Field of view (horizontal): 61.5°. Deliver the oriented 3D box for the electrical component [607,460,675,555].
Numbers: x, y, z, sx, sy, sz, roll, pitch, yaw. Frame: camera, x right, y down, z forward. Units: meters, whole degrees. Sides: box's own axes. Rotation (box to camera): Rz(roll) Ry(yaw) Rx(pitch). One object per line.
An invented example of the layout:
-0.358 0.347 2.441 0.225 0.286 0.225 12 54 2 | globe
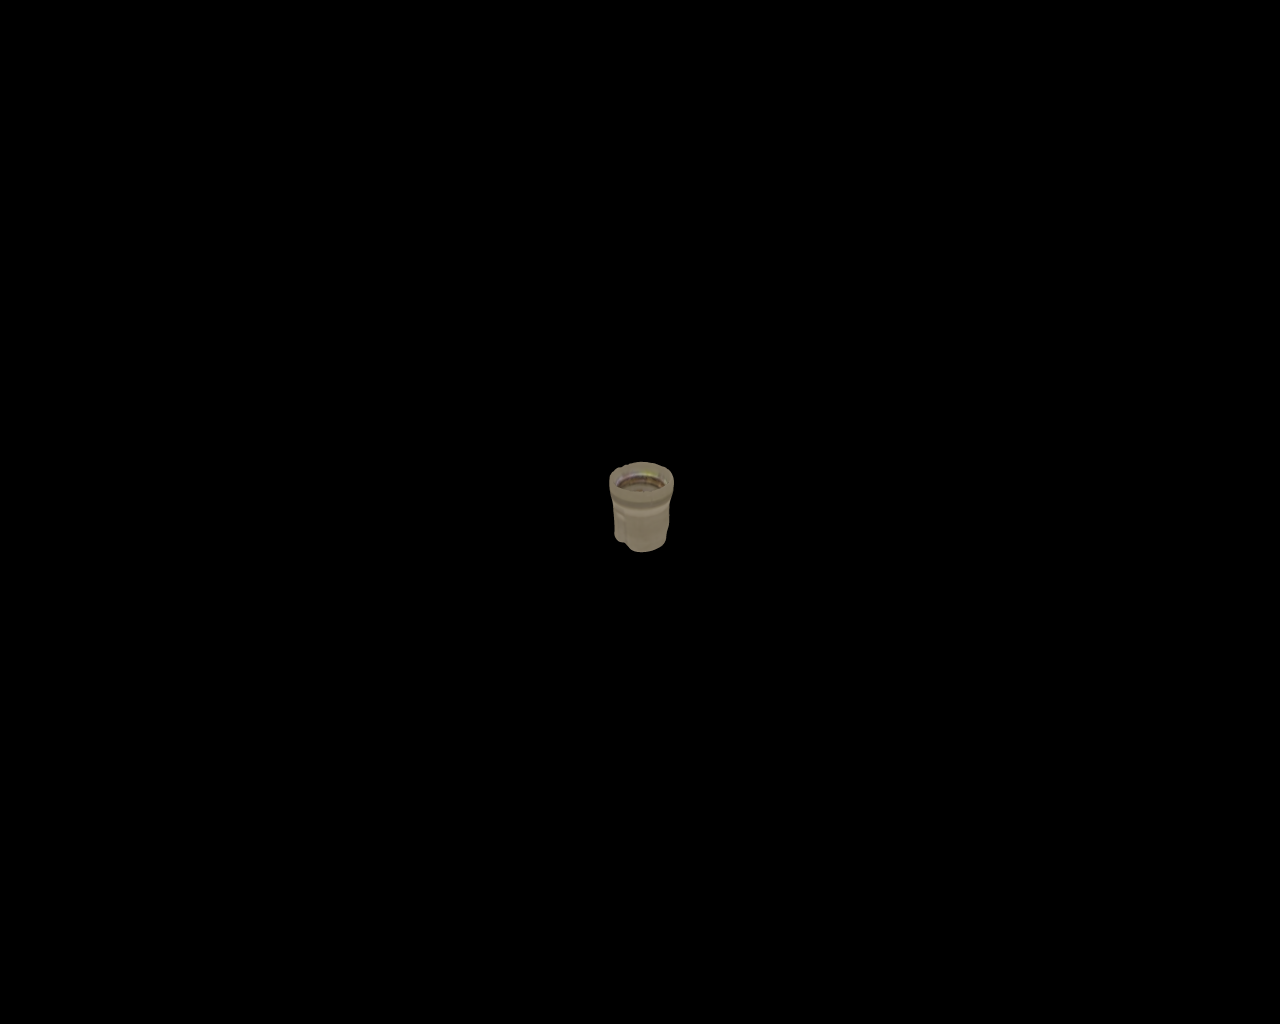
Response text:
0.001 -0.003 0.650 0.040 0.046 0.040 0 31 0 | electrical component
